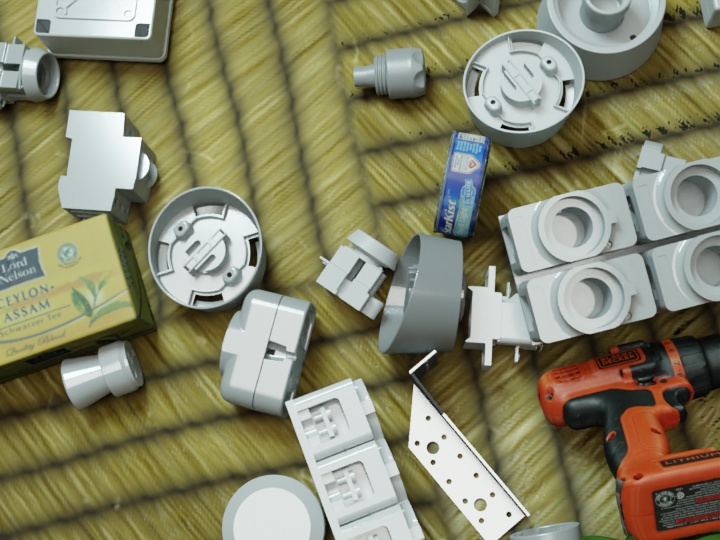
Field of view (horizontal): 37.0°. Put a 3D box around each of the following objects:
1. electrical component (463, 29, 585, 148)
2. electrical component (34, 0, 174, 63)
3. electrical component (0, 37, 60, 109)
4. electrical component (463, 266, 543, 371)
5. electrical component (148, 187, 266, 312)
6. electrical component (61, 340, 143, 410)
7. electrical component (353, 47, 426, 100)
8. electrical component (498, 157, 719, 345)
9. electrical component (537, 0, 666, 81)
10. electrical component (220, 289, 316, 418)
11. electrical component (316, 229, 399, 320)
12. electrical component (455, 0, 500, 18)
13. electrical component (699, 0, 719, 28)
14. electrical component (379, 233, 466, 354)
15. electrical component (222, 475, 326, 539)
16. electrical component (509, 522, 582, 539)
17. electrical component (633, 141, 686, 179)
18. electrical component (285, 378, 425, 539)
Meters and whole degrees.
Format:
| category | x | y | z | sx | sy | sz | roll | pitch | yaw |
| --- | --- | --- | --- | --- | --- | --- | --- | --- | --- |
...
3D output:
| category | x | y | z | sx | sy | sz | roll | pitch | yaw |
| --- | --- | --- | --- | --- | --- | --- | --- | --- | --- |
| electrical component | 0.136 | -0.152 | 0.905 | 0.099 | 0.064 | 0.099 | -1 | 78 | 5 |
| electrical component | -0.225 | -0.246 | 0.961 | 0.109 | 0.056 | 0.108 | 4 | 79 | 6 |
| electrical component | -0.303 | -0.175 | 0.959 | 0.055 | 0.048 | 0.066 | 5 | 78 | 14 |
| electrical component | 0.118 | 0.041 | 0.878 | 0.064 | 0.042 | 0.081 | 3 | 79 | 2 |
| electrical component | -0.126 | -0.014 | 0.899 | 0.099 | 0.064 | 0.099 | -1 | 78 | 5 |
| electrical component | -0.214 | 0.087 | 0.896 | 0.055 | 0.045 | 0.045 | -19 | 77 | 0 |
| electrical component | 0.026 | -0.169 | 0.930 | 0.062 | 0.043 | 0.043 | -4 | 78 | 5 |
| electrical component | 0.213 | -0.016 | 0.825 | 0.186 | 0.060 | 0.105 | -14 | 87 | -1 |
| electrical component | 0.207 | -0.223 | 0.915 | 0.108 | 0.060 | 0.108 | -1 | 78 | 5 |
| electrical component | -0.078 | 0.067 | 0.883 | 0.059 | 0.053 | 0.095 | 13 | 80 | 8 |
| electrical component | 0.000 | 0.000 | 0.895 | 0.066 | 0.048 | 0.055 | 34 | 91 | 11 |
| electrical component | 0.101 | -0.267 | 0.944 | 0.064 | 0.042 | 0.081 | -43 | 79 | -6 |
| electrical component | 0.326 | -0.244 | 0.902 | 0.066 | 0.076 | 0.047 | -9 | 77 | 3 |
| electrical component | 0.051 | 0.020 | 0.862 | 0.064 | 0.099 | 0.099 | 5 | 78 | 0 |
| electrical component | -0.066 | 0.204 | 0.854 | 0.080 | 0.051 | 0.080 | -1 | 78 | 5 |
| electrical component | 0.148 | 0.224 | 0.830 | 0.055 | 0.055 | 0.047 | -12 | 81 | 2 |
| electrical component | 0.255 | -0.070 | 0.888 | 0.055 | 0.048 | 0.066 | 16 | 80 | 16 |
| electrical component | -0.001 | 0.166 | 0.835 | 0.062 | 0.089 | 0.150 | -20 | 77 | -5 |
